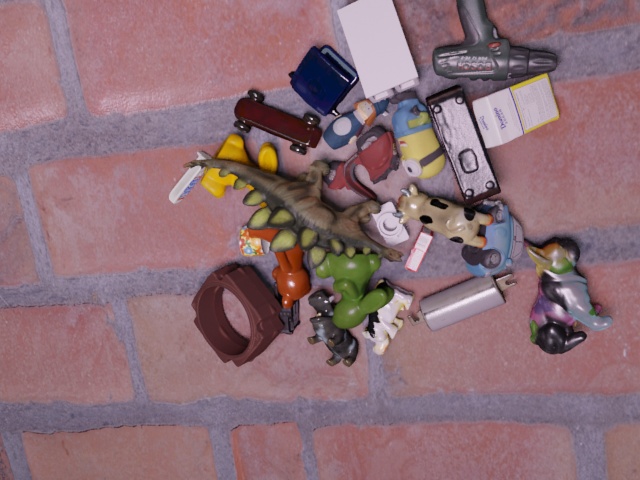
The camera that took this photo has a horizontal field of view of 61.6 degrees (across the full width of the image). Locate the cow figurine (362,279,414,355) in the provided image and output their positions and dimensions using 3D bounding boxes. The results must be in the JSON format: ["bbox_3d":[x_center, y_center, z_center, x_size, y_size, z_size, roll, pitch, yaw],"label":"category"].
[{"bbox_3d":[0.140,0.176,1.215,0.098,0.068,0.167,27,105,11],"label":"cow figurine"}]

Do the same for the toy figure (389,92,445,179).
[{"bbox_3d":[0.199,-0.212,1.097,0.089,0.082,0.180,-13,98,14],"label":"toy figure"}]

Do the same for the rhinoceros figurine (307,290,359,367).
[{"bbox_3d":[0.031,0.203,1.229,0.073,0.112,0.190,-10,119,44],"label":"rhinoceros figurine"}]

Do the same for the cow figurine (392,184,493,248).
[{"bbox_3d":[0.236,-0.050,1.089,0.127,0.195,0.085,10,105,-36],"label":"cow figurine"}]

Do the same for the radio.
[{"bbox_3d":[0.280,-0.185,1.056,0.073,0.131,0.229,-22,98,15],"label":"radio"}]

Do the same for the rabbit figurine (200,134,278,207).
[{"bbox_3d":[-0.156,-0.147,1.195,0.173,0.122,0.162,37,98,-15],"label":"rabbit figurine"}]

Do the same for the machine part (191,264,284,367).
[{"bbox_3d":[-0.196,0.175,1.246,0.201,0.087,0.201,50,125,15],"label":"machine part"}]

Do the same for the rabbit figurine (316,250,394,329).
[{"bbox_3d":[0.079,0.109,1.166,0.159,0.121,0.170,4,95,21],"label":"rabbit figurine"}]

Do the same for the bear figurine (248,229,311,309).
[{"bbox_3d":[-0.079,0.043,1.200,0.132,0.120,0.195,21,125,26],"label":"bear figurine"}]

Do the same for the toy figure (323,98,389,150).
[{"bbox_3d":[0.078,-0.250,1.128,0.154,0.058,0.064,-36,106,17],"label":"toy figure"}]

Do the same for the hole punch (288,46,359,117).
[{"bbox_3d":[0.005,-0.328,1.111,0.142,0.092,0.115,41,113,-3],"label":"hole punch"}]

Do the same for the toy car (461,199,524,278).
[{"bbox_3d":[0.364,0.000,1.109,0.103,0.109,0.161,9,93,-15],"label":"toy car"}]

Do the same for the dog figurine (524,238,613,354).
[{"bbox_3d":[0.472,0.102,1.101,0.191,0.108,0.219,-40,88,22],"label":"dog figurine"}]

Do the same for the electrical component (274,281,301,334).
[{"bbox_3d":[-0.079,0.153,1.260,0.048,0.075,0.119,2,102,14],"label":"electrical component"}]

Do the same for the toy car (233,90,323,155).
[{"bbox_3d":[-0.092,-0.253,1.170,0.202,0.053,0.089,23,89,6],"label":"toy car"}]

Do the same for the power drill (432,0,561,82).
[{"bbox_3d":[0.327,-0.406,1.018,0.232,0.086,0.207,-3,110,21],"label":"power drill"}]

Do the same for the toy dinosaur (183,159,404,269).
[{"bbox_3d":[-0.043,-0.068,1.094,0.472,0.198,0.105,31,147,5],"label":"toy dinosaur"}]

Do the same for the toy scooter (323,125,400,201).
[{"bbox_3d":[0.101,-0.144,1.137,0.184,0.075,0.135,-38,91,28],"label":"toy scooter"}]

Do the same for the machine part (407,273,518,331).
[{"bbox_3d":[0.306,0.134,1.161,0.243,0.079,0.079,-27,97,17],"label":"machine part"}]
